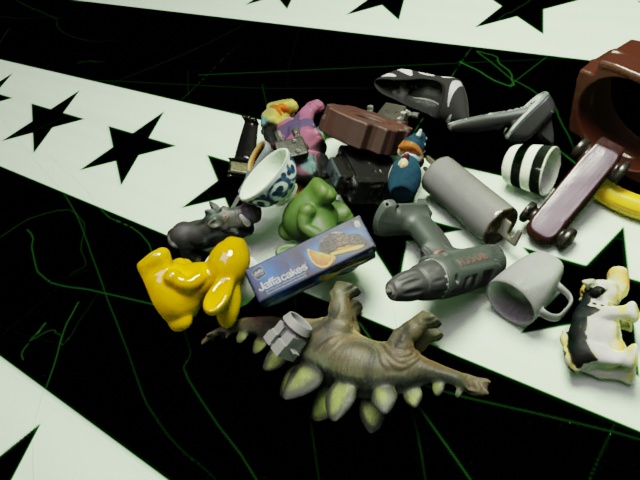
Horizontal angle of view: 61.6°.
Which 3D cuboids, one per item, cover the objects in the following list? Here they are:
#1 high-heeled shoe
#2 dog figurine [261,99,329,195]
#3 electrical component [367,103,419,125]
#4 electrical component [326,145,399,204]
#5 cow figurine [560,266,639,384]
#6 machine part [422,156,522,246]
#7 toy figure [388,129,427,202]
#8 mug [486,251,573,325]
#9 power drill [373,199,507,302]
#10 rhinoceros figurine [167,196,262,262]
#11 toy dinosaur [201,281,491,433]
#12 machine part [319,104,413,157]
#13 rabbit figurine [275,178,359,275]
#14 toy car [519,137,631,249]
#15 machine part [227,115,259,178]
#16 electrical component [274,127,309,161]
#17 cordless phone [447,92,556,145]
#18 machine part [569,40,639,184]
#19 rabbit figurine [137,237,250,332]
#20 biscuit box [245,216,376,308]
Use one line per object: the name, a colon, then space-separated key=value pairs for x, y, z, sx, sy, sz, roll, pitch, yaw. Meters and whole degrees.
high-heeled shoe: x=0.206 y=-0.296 z=1.109 sx=0.145 sy=0.086 sz=0.249 roll=-2 pitch=32 yaw=-9
dog figurine: x=-0.056 y=-0.181 z=1.105 sx=0.192 sy=0.108 sz=0.219 roll=4 pitch=57 yaw=20
electrical component: x=0.148 y=-0.262 z=1.139 sx=0.102 sy=0.045 sz=0.078 roll=26 pitch=66 yaw=32
electrical component: x=0.081 y=-0.122 z=1.009 sx=0.134 sy=0.058 sz=0.115 roll=-2 pitch=44 yaw=-24
cow figurine: x=0.393 y=0.112 z=0.759 sx=0.098 sy=0.068 sz=0.167 roll=0 pitch=52 yaw=25
machine part: x=0.257 y=-0.071 z=0.936 sx=0.079 sy=0.079 sz=0.243 roll=-33 pitch=52 yaw=-9
toy figure: x=0.159 y=-0.138 z=0.962 sx=0.058 sy=0.064 sz=0.154 roll=18 pitch=54 yaw=0
mug: x=0.325 y=0.069 z=0.804 sx=0.107 sy=0.080 sz=0.110 roll=-39 pitch=44 yaw=-25
power drill: x=0.164 y=0.013 z=0.853 sx=0.232 sy=0.085 sz=0.207 roll=-5 pitch=30 yaw=-24
rhinoceros figurine: x=-0.197 y=-0.025 z=1.024 sx=0.190 sy=0.112 sz=0.073 roll=-17 pitch=47 yaw=14
toy dinosaur: x=0.020 y=0.167 z=0.812 sx=0.472 sy=0.105 sz=0.198 roll=12 pitch=61 yaw=35
machine part: x=0.089 y=-0.215 z=1.038 sx=0.179 sy=0.056 sz=0.179 roll=14 pitch=22 yaw=-6
rabbit figurine: x=-0.002 y=-0.003 z=0.936 sx=0.159 sy=0.121 sz=0.170 roll=-32 pitch=50 yaw=-3
toy car: x=0.416 y=-0.077 z=0.878 sx=0.089 sy=0.053 sz=0.202 roll=39 pitch=90 yaw=27
machine part: x=-0.161 y=-0.200 z=1.166 sx=0.084 sy=0.039 sz=0.138 roll=7 pitch=88 yaw=29
electrical component: x=-0.052 y=-0.171 z=1.024 sx=0.063 sy=0.021 sz=0.094 roll=-14 pitch=67 yaw=-12
cordless phone: x=0.334 y=-0.218 z=0.995 sx=0.184 sy=0.088 sz=0.146 roll=-3 pitch=16 yaw=19
machine part: x=0.521 y=-0.205 z=0.874 sx=0.087 sy=0.200 sz=0.202 roll=-33 pitch=51 yaw=-12
rabbit figurine: x=-0.189 y=0.063 z=0.881 sx=0.173 sy=0.121 sz=0.162 roll=-30 pitch=58 yaw=-2
biscuit box: x=-0.013 y=0.037 z=0.846 sx=0.203 sy=0.059 sz=0.063 roll=-26 pitch=71 yaw=-4
